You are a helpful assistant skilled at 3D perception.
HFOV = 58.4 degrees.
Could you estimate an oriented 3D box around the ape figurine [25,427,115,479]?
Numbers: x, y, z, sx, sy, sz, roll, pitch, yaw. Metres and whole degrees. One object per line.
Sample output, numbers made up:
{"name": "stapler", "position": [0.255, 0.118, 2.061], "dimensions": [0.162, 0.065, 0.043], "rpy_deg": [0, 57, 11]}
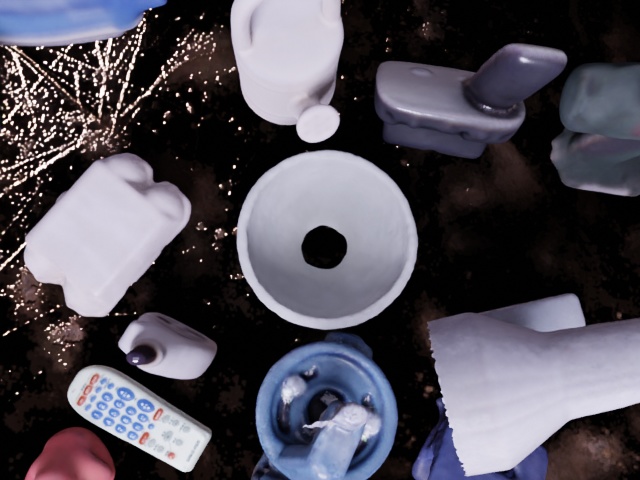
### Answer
{"name": "ape figurine", "position": [-0.228, 0.211, 0.510], "dimensions": [0.078, 0.092, 0.076], "rpy_deg": [5, 83, -2]}

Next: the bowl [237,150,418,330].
{"name": "bowl", "position": [0.005, 0.002, 0.556], "dimensions": [0.167, 0.074, 0.167], "rpy_deg": [0, 83, -3]}

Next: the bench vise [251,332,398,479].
{"name": "bench vise", "position": [0.002, 0.180, 0.462], "dimensions": [0.121, 0.219, 0.207], "rpy_deg": [8, 83, -2]}

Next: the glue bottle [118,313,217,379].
{"name": "glue bottle", "position": [-0.136, 0.092, 0.488], "dimensions": [0.078, 0.173, 0.037], "rpy_deg": [29, 83, 1]}

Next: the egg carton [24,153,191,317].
{"name": "egg carton", "position": [-0.202, -0.007, 0.548], "dimensions": [0.107, 0.069, 0.150], "rpy_deg": [39, 83, 2]}

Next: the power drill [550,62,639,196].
{"name": "power drill", "position": [0.315, -0.099, 0.518], "dimensions": [0.229, 0.208, 0.076], "rpy_deg": [7, 83, -2]}

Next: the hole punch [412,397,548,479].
{"name": "hole punch", "position": [0.151, 0.209, 0.532], "dimensions": [0.108, 0.091, 0.101], "rpy_deg": [29, 83, 1]}

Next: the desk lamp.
{"name": "desk lamp", "position": [0.178, 0.105, 0.484], "dimensions": [0.203, 0.213, 0.118], "rpy_deg": [-13, 84, -4]}

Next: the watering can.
{"name": "watering can", "position": [-0.024, -0.175, 0.515], "dimensions": [0.101, 0.194, 0.173], "rpy_deg": [-39, 87, -6]}

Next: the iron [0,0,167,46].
{"name": "iron", "position": [-0.287, -0.263, 0.537], "dimensions": [0.258, 0.141, 0.119], "rpy_deg": [-12, 84, -4]}

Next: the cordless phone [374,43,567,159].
{"name": "cordless phone", "position": [0.129, -0.147, 0.525], "dimensions": [0.147, 0.185, 0.094], "rpy_deg": [5, 83, -2]}
